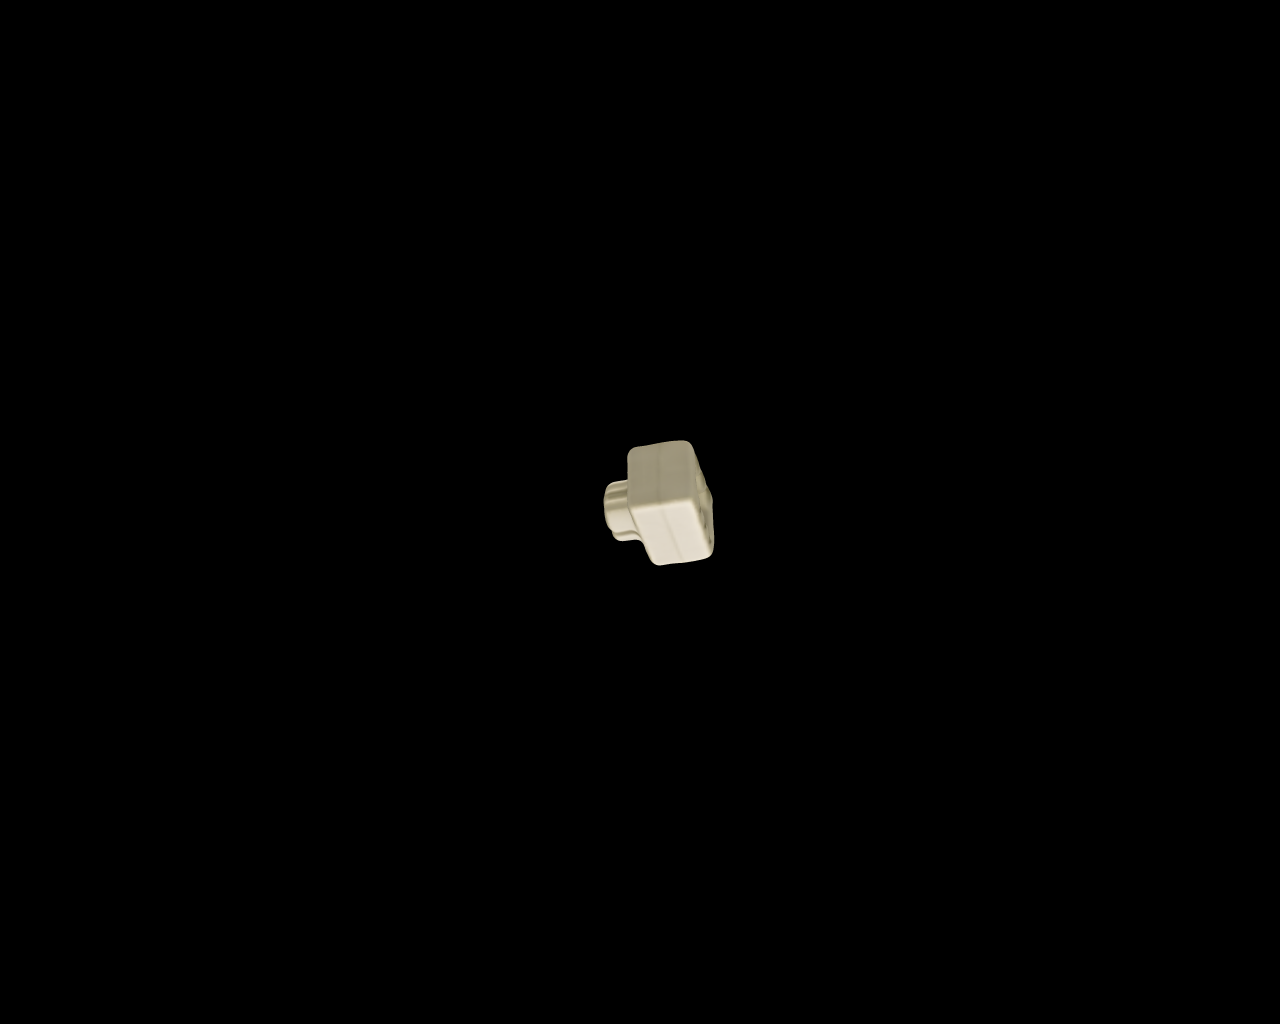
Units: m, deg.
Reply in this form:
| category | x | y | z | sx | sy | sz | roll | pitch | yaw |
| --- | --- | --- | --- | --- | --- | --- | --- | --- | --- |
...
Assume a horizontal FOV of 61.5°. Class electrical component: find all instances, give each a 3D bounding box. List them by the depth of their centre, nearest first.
| category | x | y | z | sx | sy | sz | roll | pitch | yaw |
| --- | --- | --- | --- | --- | --- | --- | --- | --- | --- |
| electrical component | 0.001 | -0.003 | 0.650 | 0.077 | 0.047 | 0.065 | -8 | -35 | 11 |
